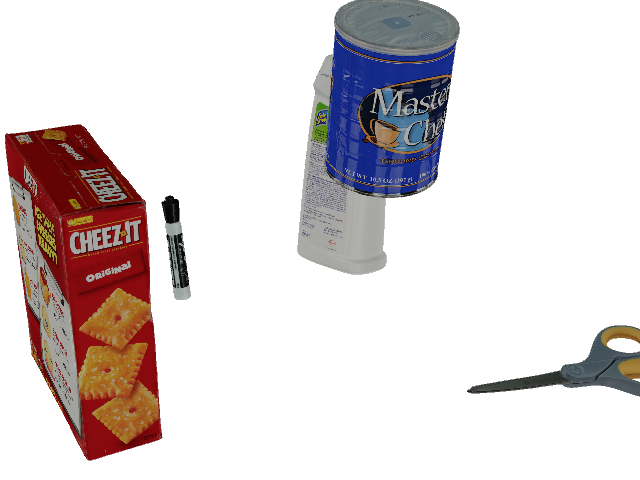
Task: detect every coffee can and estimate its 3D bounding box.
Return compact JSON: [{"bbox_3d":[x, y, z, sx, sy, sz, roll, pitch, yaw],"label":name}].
[{"bbox_3d":[0.058,-0.122,0.909,0.103,0.140,0.103,3,35,-2],"label":"coffee can"}]

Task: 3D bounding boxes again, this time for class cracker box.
[{"bbox_3d":[-0.185,0.037,0.842,0.072,0.214,0.164,-13,31,-25],"label":"cracker box"}]

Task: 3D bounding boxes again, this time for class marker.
[{"bbox_3d":[-0.160,0.008,1.180,0.020,0.121,0.020,-4,23,1],"label":"marker"}]

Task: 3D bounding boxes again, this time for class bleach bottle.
[{"bbox_3d":[0.032,-0.097,1.149,0.103,0.251,0.067,18,21,38],"label":"bleach bottle"}]

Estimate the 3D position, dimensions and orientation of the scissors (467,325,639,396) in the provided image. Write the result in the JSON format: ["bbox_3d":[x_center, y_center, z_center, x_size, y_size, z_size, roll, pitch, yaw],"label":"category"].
[{"bbox_3d":[0.209,0.099,0.878,0.201,0.016,0.096,4,30,-9],"label":"scissors"}]
